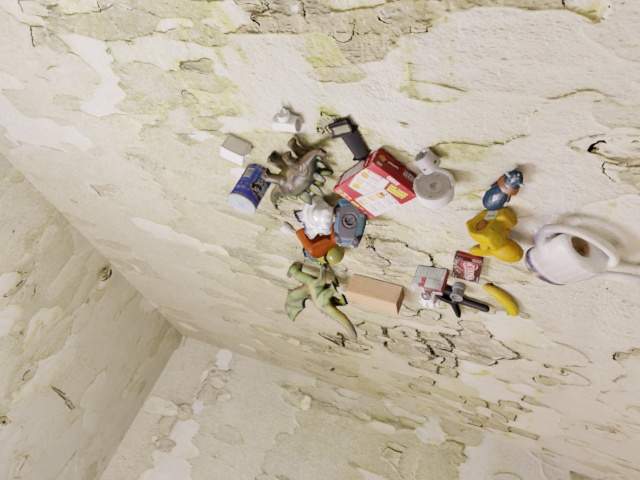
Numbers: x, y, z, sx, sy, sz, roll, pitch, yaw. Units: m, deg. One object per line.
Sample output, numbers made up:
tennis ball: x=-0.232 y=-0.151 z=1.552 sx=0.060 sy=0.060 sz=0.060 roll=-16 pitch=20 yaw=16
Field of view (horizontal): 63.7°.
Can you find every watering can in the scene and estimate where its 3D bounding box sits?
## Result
watering can: x=0.714 y=0.069 z=1.394 sx=0.346 sy=0.106 sz=0.221 roll=32 pitch=151 yaw=-8

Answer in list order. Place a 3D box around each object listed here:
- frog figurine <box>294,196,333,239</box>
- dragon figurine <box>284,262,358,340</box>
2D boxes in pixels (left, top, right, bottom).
frog figurine: x=0.005 y=-0.086 z=1.701 sx=0.123 sy=0.139 sz=0.157 roll=-3 pitch=161 yaw=-36
dragon figurine: x=-0.024 y=0.252 z=2.094 sx=0.242 sy=0.418 sz=0.120 roll=-25 pitch=151 yaw=7
